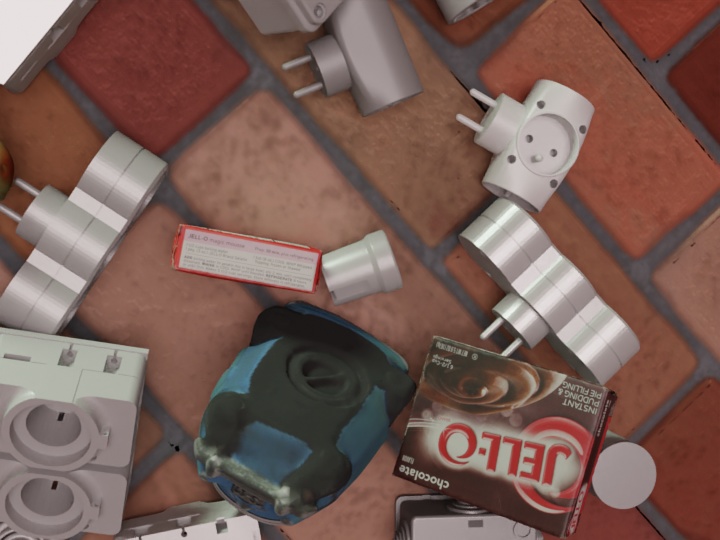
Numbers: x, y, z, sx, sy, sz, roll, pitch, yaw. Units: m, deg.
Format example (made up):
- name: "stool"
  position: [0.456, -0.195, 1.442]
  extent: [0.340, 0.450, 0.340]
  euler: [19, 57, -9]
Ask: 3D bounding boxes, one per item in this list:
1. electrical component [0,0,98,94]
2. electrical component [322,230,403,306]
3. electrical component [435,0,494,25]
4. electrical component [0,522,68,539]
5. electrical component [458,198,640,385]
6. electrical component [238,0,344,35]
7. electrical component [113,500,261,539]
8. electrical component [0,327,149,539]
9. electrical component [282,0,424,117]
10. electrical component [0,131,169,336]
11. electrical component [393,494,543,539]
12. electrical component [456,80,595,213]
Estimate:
- name: "electrical component"
  position: [-0.241, -0.188, 0.644]
  extent: [0.150, 0.062, 0.089]
  euler: [39, 87, -8]
- name: "electrical component"
  position: [0.000, 0.000, 0.696]
  extent: [0.046, 0.040, 0.040]
  euler: [-19, 95, -1]
- name: "electrical component"
  position: [0.068, -0.193, 0.691]
  extent: [0.055, 0.055, 0.047]
  euler: [-32, 93, -6]
- name: "electrical component"
  position: [-0.207, 0.172, 0.661]
  extent: [0.048, 0.062, 0.048]
  euler: [0, 92, -8]
- name: "electrical component"
  position: [0.112, 0.027, 0.706]
  extent: [0.074, 0.052, 0.138]
  euler: [-43, 97, -4]
- name: "electrical component"
  position: [-0.040, -0.215, 0.640]
  extent: [0.108, 0.056, 0.108]
  euler: [-53, 126, -25]
- name: "electrical component"
  position: [-0.107, 0.179, 0.679]
  extent: [0.089, 0.056, 0.050]
  euler: [-10, 94, -7]
- name: "electrical component"
  position: [-0.228, 0.093, 0.634]
  extent: [0.186, 0.060, 0.105]
  euler: [9, 120, -8]
- name: "electrical component"
  position: [-0.010, -0.135, 0.687]
  extent: [0.079, 0.043, 0.077]
  euler: [-23, 95, -6]
- name: "electrical component"
  position: [-0.186, -0.028, 0.662]
  extent: [0.074, 0.052, 0.138]
  euler: [34, 87, -8]
- name: "electrical component"
  position: [0.070, 0.196, 0.708]
  extent: [0.100, 0.048, 0.099]
  euler: [0, 92, -8]
- name: "electrical component"
  position: [0.101, -0.090, 0.704]
  extent: [0.079, 0.044, 0.077]
  euler: [29, 88, -8]
